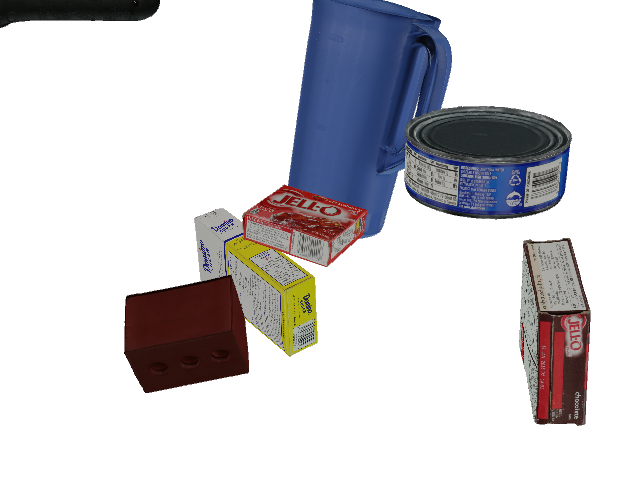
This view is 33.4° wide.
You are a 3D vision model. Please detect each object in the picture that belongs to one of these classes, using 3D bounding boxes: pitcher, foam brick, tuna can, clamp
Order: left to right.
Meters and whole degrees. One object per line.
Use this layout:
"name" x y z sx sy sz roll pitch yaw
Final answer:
"clamp" -0.184 -0.142 0.600 0.171 0.039 0.120 -7 23 -16
"foam brick" -0.093 0.066 0.748 0.078 0.051 0.053 -12 -44 3
"pitcher" 0.043 -0.126 1.107 0.145 0.243 0.149 11 16 -2
"tuna can" 0.087 -0.042 0.560 0.086 0.034 0.086 0 24 0

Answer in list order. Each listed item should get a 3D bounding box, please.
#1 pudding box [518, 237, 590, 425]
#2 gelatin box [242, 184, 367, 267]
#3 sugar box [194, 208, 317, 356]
"pudding box" 0.164 0.061 0.750 0.039 0.090 0.113 -1 26 4
"gelatin box" -0.014 -0.015 0.953 0.089 0.030 0.073 19 31 23
"sugar box" -0.072 0.042 1.170 0.048 0.093 0.176 -23 40 -28
